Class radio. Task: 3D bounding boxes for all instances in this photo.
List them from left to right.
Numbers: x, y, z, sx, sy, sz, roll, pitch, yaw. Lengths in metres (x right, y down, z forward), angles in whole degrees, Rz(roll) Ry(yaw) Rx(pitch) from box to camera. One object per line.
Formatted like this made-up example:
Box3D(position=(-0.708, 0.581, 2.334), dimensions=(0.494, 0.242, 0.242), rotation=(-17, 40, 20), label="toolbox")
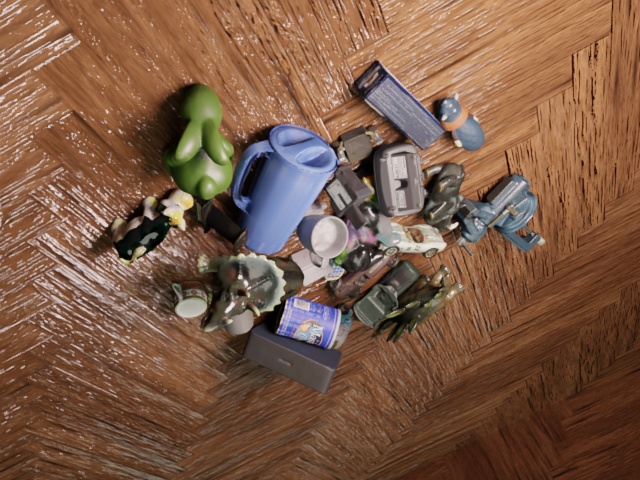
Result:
Box3D(position=(-0.064, 0.285, 1.341), dimensions=(0.131, 0.230, 0.073), rotation=(-27, 140, -75), label="radio")

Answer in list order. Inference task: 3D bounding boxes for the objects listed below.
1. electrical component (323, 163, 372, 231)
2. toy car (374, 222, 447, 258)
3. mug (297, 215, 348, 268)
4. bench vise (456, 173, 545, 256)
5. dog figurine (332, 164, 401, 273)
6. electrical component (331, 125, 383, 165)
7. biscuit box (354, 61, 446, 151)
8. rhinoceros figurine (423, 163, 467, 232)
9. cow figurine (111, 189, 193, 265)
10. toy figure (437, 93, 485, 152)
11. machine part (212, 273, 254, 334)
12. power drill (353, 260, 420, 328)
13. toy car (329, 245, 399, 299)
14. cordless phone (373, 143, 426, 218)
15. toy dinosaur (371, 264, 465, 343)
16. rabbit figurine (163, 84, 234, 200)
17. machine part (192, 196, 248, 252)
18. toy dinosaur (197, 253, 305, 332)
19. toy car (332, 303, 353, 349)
Box3D(position=(0.060, -0.080, 1.036), dimensions=(0.048, 0.119, 0.075), rotation=(-27, 166, -46), label="electrical component")
Box3D(position=(0.209, -0.003, 1.278), dimensions=(0.202, 0.074, 0.056), rotation=(3, 137, -28), label="toy car")
Box3D(position=(-0.002, -0.003, 1.073), dimensions=(0.081, 0.107, 0.109), rotation=(-8, 107, -24), label="mug")
Box3D(position=(0.451, -0.036, 1.303), dimensions=(0.240, 0.129, 0.223), rotation=(33, 97, -25), label="bench vise")
Box3D(position=(0.079, -0.054, 1.131), dimensions=(0.191, 0.109, 0.219), rotation=(-39, 137, -12), label="dog figurine")
Box3D(position=(0.069, -0.181, 1.041), dimensions=(0.102, 0.045, 0.078), rotation=(-20, 138, -4), label="electrical component")
Box3D(position=(0.152, -0.244, 0.999), dimensions=(0.063, 0.059, 0.202), rotation=(-42, 136, 19), label="biscuit box")
Box3D(position=(0.279, -0.095, 1.218), dimensions=(0.112, 0.073, 0.190), rotation=(-21, 139, -19), label="rhinoceros figurine")
Box3D(position=(-0.308, -0.026, 0.997), dimensions=(0.167, 0.098, 0.068), rotation=(-32, 133, 11), label="cow figurine")
Box3D(position=(0.275, -0.232, 1.070), dimensions=(0.058, 0.064, 0.154), rotation=(-6, 150, 43), label="toy figure")
Box3D(position=(-0.201, 0.144, 1.248), dimensions=(0.079, 0.079, 0.243), rotation=(-14, 140, -10), label="machine part")
Box3D(position=(0.150, 0.154, 1.356), dimensions=(0.232, 0.086, 0.207), rotation=(-45, 169, 18), label="power drill")
Box3D(position=(0.113, 0.082, 1.345), dimensions=(0.202, 0.053, 0.089), rotation=(-39, 134, 20), label="toy car")
Box3D(position=(0.181, -0.131, 1.106), dimensions=(0.089, 0.184, 0.146), rotation=(-4, 103, 25), label="cordless phone")
Box3D(position=(0.242, 0.182, 1.426), dimensions=(0.198, 0.105, 0.471), rotation=(-34, 166, -20), label="toy dinosaur")
Box3D(position=(-0.202, -0.162, 0.877), dimensions=(0.121, 0.159, 0.170), rotation=(-1, 121, -10), label="rabbit figurine")
Box3D(position=(-0.193, -0.030, 1.026), dimensions=(0.039, 0.139, 0.084), rotation=(-35, 147, -37), label="machine part")
Box3D(position=(-0.105, 0.083, 1.091), dimensions=(0.192, 0.131, 0.404), rotation=(0, -178, 29), label="toy dinosaur")
Box3D(position=(0.020, 0.238, 1.433), dimensions=(0.161, 0.103, 0.109), rotation=(3, 132, -30), label="toy car")
